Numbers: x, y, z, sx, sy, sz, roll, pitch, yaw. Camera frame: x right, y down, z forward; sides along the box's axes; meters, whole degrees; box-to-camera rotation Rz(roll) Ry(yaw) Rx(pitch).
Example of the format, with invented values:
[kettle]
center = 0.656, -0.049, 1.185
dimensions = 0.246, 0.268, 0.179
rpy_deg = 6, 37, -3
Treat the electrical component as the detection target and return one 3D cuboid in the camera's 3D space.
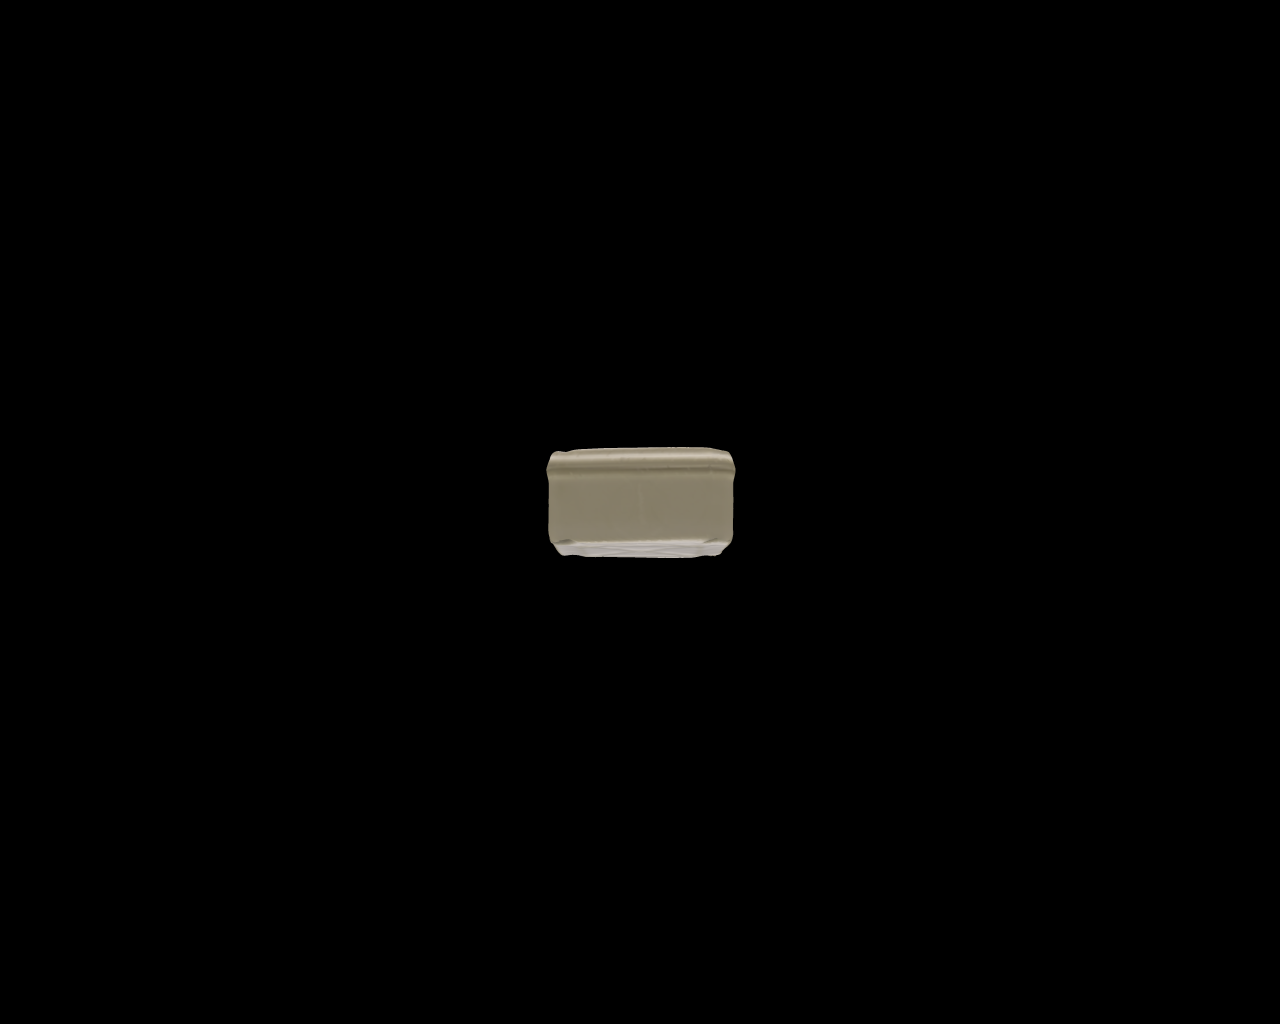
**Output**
[electrical component]
center = 0.001, -0.003, 0.650
dimensions = 0.109, 0.056, 0.108
rpy_deg = 0, -7, 0
